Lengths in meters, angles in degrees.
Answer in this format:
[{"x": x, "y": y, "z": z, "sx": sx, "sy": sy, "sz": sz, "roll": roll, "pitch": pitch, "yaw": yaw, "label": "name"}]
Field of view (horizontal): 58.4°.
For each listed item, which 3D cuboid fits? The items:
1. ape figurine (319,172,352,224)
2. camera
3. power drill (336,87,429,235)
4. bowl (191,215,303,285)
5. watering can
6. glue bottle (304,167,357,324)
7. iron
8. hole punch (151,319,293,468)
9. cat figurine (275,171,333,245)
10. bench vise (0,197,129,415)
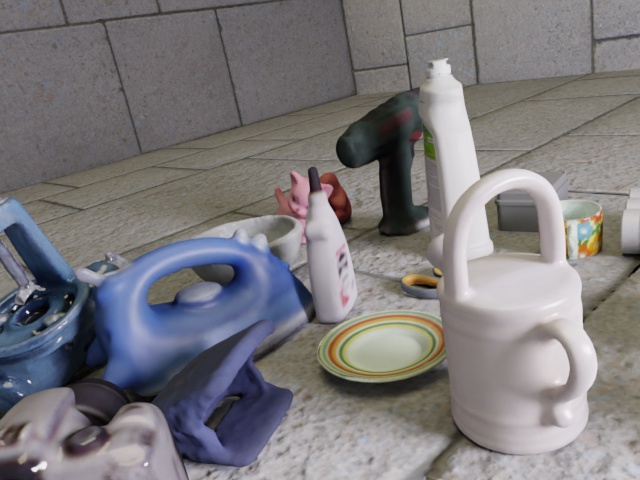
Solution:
[{"x": 0.017, "y": -0.071, "z": 0.983, "sx": 0.076, "sy": 0.092, "sz": 0.077, "roll": -21, "pitch": 21, "yaw": -27, "label": "ape figurine"}, {"x": -0.172, "y": 0.151, "z": 0.422, "sx": 0.143, "sy": 0.101, "sz": 0.136, "roll": -11, "pitch": 18, "yaw": 0, "label": "camera"}, {"x": 0.132, "y": -0.124, "z": 0.890, "sx": 0.230, "sy": 0.209, "sz": 0.075, "roll": -23, "pitch": 22, "yaw": -32, "label": "power drill"}, {"x": -0.100, "y": 0.026, "z": 0.792, "sx": 0.167, "sy": 0.075, "sz": 0.167, "roll": -10, "pitch": 18, "yaw": 4, "label": "bowl"}, {"x": 0.131, "y": 0.043, "z": 0.420, "sx": 0.101, "sy": 0.194, "sz": 0.172, "roll": -23, "pitch": 22, "yaw": -33, "label": "watering can"}, {"x": 0.006, "y": 0.002, "z": 0.645, "sx": 0.037, "sy": 0.173, "sz": 0.078, "roll": -5, "pitch": 20, "yaw": 18, "label": "glue bottle"}, {"x": -0.121, "y": 0.057, "z": 0.606, "sx": 0.259, "sy": 0.141, "sz": 0.118, "roll": -21, "pitch": 21, "yaw": -28, "label": "iron"}, {"x": -0.089, "y": 0.123, "z": 0.474, "sx": 0.100, "sy": 0.091, "sz": 0.109, "roll": -3, "pitch": 20, "yaw": 21, "label": "hole punch"}, {"x": -0.032, "y": -0.060, "z": 0.939, "sx": 0.067, "sy": 0.118, "sz": 0.127, "roll": -25, "pitch": 23, "yaw": -35, "label": "cat figurine"}, {"x": -0.296, "y": 0.046, "z": 0.613, "sx": 0.121, "sy": 0.220, "sz": 0.207, "roll": -9, "pitch": 19, "yaw": 5, "label": "bench vise"}]
